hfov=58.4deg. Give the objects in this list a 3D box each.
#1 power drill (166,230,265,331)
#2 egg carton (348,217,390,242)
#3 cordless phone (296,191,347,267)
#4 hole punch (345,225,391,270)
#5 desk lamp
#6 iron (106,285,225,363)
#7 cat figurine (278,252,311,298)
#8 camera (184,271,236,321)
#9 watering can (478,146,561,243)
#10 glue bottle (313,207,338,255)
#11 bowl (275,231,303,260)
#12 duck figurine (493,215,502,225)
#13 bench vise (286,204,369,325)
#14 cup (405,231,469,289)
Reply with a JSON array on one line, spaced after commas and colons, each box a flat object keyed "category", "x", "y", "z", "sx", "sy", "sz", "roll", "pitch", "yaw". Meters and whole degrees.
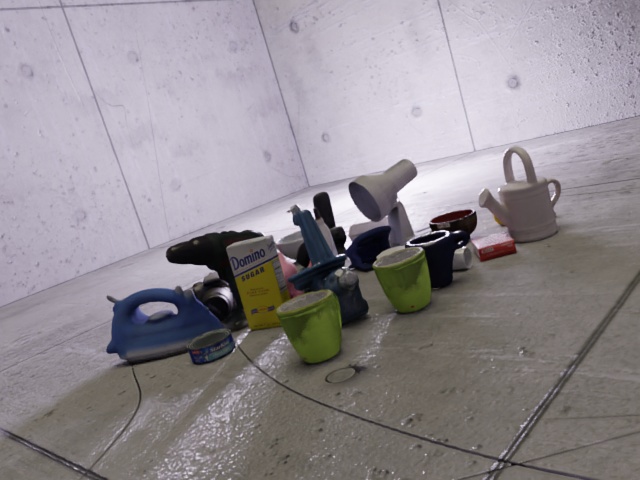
[{"category": "power drill", "x": -0.192, "y": 0.078, "z": 1.199, "sx": 0.230, "sy": 0.208, "sz": 0.075, "roll": -26, "pitch": 14, "yaw": -41}, {"category": "egg carton", "x": 0.158, "y": -0.031, "z": 1.620, "sx": 0.150, "sy": 0.069, "sz": 0.107, "roll": -12, "pitch": 11, "yaw": 23}, {"category": "cordless phone", "x": -0.009, "y": -0.029, "z": 1.544, "sx": 0.148, "sy": 0.185, "sz": 0.093, "roll": -24, "pitch": 12, "yaw": -34}, {"category": "hole punch", "x": 0.116, "y": 0.016, "z": 1.367, "sx": 0.109, "sy": 0.091, "sz": 0.101, "roll": -21, "pitch": 11, "yaw": -22}, {"category": "desk lamp", "x": 0.192, "y": -0.087, "z": 1.448, "sx": 0.204, "sy": 0.214, "sz": 0.117, "roll": -21, "pitch": 11, "yaw": -22}, {"category": "iron", "x": -0.319, "y": 0.156, "z": 1.174, "sx": 0.257, "sy": 0.141, "sz": 0.119, "roll": -14, "pitch": 11, "yaw": 16}, {"category": "cat figurine", "x": -0.057, "y": 0.078, "z": 1.236, "sx": 0.128, "sy": 0.118, "sz": 0.067, "roll": -21, "pitch": 11, "yaw": -24}, {"category": "camera", "x": -0.249, "y": 0.134, "z": 1.298, "sx": 0.143, "sy": 0.101, "sz": 0.137, "roll": -17, "pitch": 10, "yaw": -1}, {"category": "watering can", "x": 0.417, "y": -0.098, "z": 1.192, "sx": 0.173, "sy": 0.194, "sz": 0.100, "roll": -23, "pitch": 12, "yaw": -30}, {"category": "glue bottle", "x": 0.013, "y": 0.005, "z": 1.362, "sx": 0.037, "sy": 0.173, "sz": 0.078, "roll": -15, "pitch": 10, "yaw": 10}, {"category": "bowl", "x": -0.046, "y": 0.017, "z": 1.678, "sx": 0.167, "sy": 0.075, "sz": 0.167, "roll": -16, "pitch": 10, "yaw": 3}, {"category": "duck figurine", "x": 0.464, "y": -0.088, "z": 1.374, "sx": 0.104, "sy": 0.086, "sz": 0.077, "roll": -16, "pitch": 10, "yaw": 7}, {"category": "bench vise", "x": 0.014, "y": 0.036, "z": 1.055, "sx": 0.122, "sy": 0.220, "sz": 0.206, "roll": -25, "pitch": 13, "yaw": -38}, {"category": "cup", "x": 0.225, "y": 0.036, "z": 1.065, "sx": 0.117, "sy": 0.095, "sz": 0.091, "roll": -16, "pitch": 10, "yaw": 5}]
